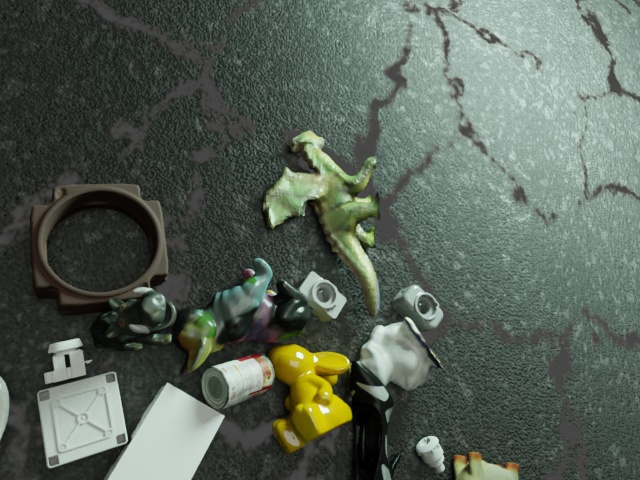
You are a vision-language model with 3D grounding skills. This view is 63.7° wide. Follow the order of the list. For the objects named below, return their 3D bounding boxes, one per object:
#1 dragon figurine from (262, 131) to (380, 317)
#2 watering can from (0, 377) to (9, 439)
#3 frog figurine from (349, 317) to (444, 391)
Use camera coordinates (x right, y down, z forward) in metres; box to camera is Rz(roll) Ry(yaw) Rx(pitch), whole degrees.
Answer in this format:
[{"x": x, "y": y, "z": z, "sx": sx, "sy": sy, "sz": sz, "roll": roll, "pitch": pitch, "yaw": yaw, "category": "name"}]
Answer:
[{"x": 0.003, "y": -0.053, "z": 1.054, "sx": 0.243, "sy": 0.120, "sz": 0.418, "roll": 3, "pitch": 66, "yaw": -7, "category": "dragon figurine"}, {"x": -0.568, "y": 0.280, "z": 0.621, "sx": 0.224, "sy": 0.102, "sz": 0.354, "roll": 43, "pitch": 58, "yaw": -4, "category": "watering can"}, {"x": 0.138, "y": 0.236, "z": 1.001, "sx": 0.159, "sy": 0.123, "sz": 0.137, "roll": -34, "pitch": 98, "yaw": 4, "category": "frog figurine"}]
